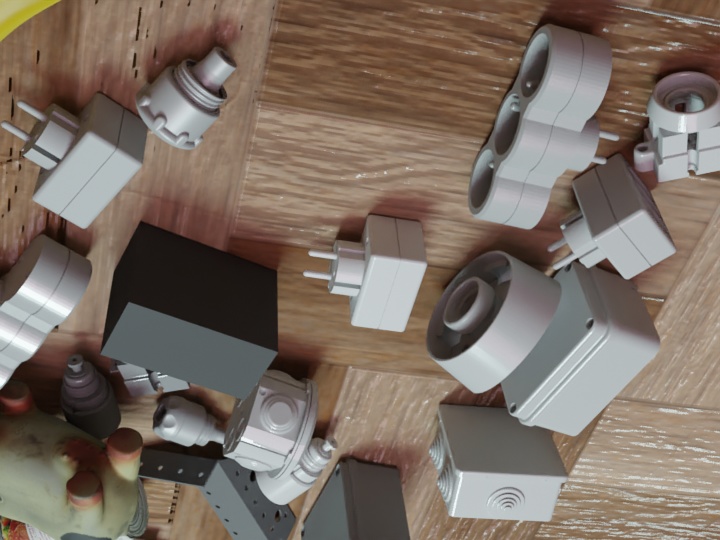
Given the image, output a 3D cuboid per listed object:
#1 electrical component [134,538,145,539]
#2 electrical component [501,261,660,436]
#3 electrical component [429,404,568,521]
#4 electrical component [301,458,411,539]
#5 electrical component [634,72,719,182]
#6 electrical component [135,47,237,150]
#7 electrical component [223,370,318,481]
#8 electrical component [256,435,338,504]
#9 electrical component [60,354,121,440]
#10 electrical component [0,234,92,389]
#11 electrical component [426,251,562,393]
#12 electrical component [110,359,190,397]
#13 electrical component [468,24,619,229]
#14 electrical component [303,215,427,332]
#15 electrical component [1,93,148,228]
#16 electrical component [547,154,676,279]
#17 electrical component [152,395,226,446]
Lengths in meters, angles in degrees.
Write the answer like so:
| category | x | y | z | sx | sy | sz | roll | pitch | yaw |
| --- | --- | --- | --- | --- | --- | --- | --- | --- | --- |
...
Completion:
| category | x | y | z | sx | sy | sz | roll | pitch | yaw |
| --- | --- | --- | --- | --- | --- | --- | --- | --- | --- |
| electrical component | -0.212 | 0.255 | 0.948 | 0.081 | 0.043 | 0.043 | 12 | 128 | -15 |
| electrical component | 0.155 | 0.058 | 0.789 | 0.057 | 0.078 | 0.113 | 19 | 126 | -23 |
| electrical component | 0.108 | 0.153 | 0.855 | 0.100 | 0.099 | 0.048 | 5 | 117 | -9 |
| electrical component | -0.004 | 0.235 | 0.907 | 0.056 | 0.108 | 0.108 | 13 | 128 | -19 |
| electrical component | 0.208 | -0.092 | 0.687 | 0.066 | 0.048 | 0.055 | -11 | 138 | 5 |
| electrical component | -0.101 | -0.107 | 0.649 | 0.062 | 0.048 | 0.048 | -42 | 122 | 19 |
| electrical component | -0.067 | 0.116 | 0.819 | 0.051 | 0.080 | 0.080 | 22 | 126 | -15 |
| electrical component | -0.050 | 0.160 | 0.884 | 0.078 | 0.040 | 0.040 | -38 | 124 | 25 |
| electrical component | -0.207 | 0.095 | 0.814 | 0.040 | 0.040 | 0.078 | -5 | 131 | -1 |
| electrical component | -0.254 | 0.025 | 0.742 | 0.074 | 0.052 | 0.138 | 33 | 121 | -28 |
| electrical component | 0.095 | 0.037 | 0.756 | 0.064 | 0.099 | 0.099 | 33 | 120 | -21 |
| electrical component | -0.153 | 0.059 | 0.785 | 0.066 | 0.048 | 0.055 | -9 | 138 | 3 |
| electrical component | 0.127 | -0.084 | 0.682 | 0.074 | 0.052 | 0.138 | 11 | 129 | -14 |
| electrical component | 0.000 | 0.000 | 0.747 | 0.077 | 0.047 | 0.065 | 8 | 129 | -11 |
| electrical component | -0.182 | -0.077 | 0.664 | 0.077 | 0.047 | 0.066 | 33 | 121 | -28 |
| electrical component | 0.161 | -0.027 | 0.725 | 0.077 | 0.065 | 0.047 | -33 | 126 | 21 |
| electrical component | -0.131 | 0.123 | 0.849 | 0.061 | 0.035 | 0.035 | 26 | 124 | -28 |
